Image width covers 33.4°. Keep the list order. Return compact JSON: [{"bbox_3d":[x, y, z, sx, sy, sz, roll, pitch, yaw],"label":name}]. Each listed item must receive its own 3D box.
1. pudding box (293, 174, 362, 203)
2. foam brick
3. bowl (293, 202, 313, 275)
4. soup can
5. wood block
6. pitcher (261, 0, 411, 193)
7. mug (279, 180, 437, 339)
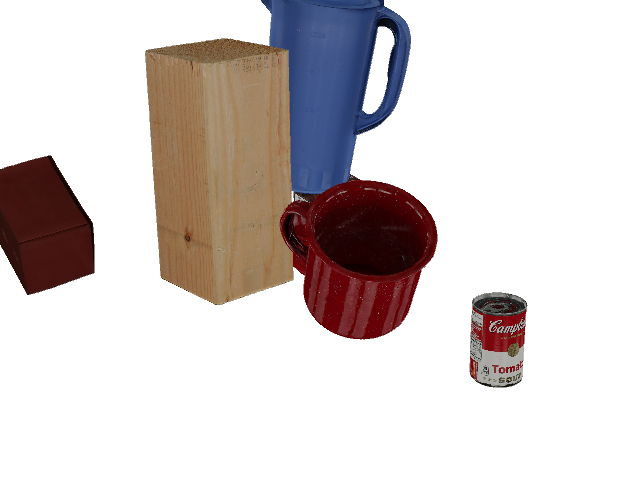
[{"bbox_3d":[0.029,-0.058,1.623,0.113,0.039,0.090,-22,34,-30],"label":"pudding box"},{"bbox_3d":[-0.196,-0.011,0.741,0.051,0.053,0.078,-20,51,-25],"label":"foam brick"},{"bbox_3d":[0.023,0.004,1.109,0.162,0.055,0.162,0,16,0],"label":"bowl"},{"bbox_3d":[0.222,0.125,1.342,0.068,0.102,0.068,-1,19,0],"label":"soup can"},{"bbox_3d":[-0.086,-0.063,0.923,0.090,0.206,0.091,-18,26,-39],"label":"wood block"},{"bbox_3d":[0.006,-0.182,1.285,0.144,0.243,0.149,-7,29,-27],"label":"pitcher"},{"bbox_3d":[0.021,0.012,0.772,0.117,0.081,0.093,27,52,14],"label":"mug"}]
